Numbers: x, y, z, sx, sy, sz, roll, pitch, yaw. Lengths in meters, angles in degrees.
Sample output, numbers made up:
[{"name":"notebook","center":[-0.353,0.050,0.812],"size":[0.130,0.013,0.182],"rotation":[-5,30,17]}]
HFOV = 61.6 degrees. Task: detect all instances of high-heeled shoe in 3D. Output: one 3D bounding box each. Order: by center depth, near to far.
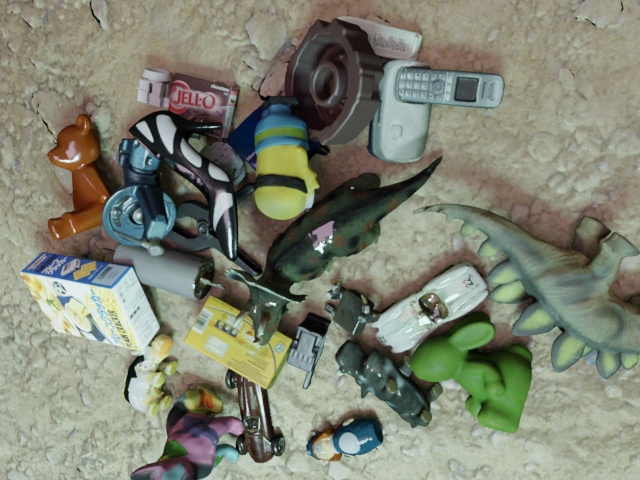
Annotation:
[{"name":"high-heeled shoe","center":[-0.205,-0.081,0.817],"size":[0.145,0.086,0.248],"rotation":[-9,81,-6]}]

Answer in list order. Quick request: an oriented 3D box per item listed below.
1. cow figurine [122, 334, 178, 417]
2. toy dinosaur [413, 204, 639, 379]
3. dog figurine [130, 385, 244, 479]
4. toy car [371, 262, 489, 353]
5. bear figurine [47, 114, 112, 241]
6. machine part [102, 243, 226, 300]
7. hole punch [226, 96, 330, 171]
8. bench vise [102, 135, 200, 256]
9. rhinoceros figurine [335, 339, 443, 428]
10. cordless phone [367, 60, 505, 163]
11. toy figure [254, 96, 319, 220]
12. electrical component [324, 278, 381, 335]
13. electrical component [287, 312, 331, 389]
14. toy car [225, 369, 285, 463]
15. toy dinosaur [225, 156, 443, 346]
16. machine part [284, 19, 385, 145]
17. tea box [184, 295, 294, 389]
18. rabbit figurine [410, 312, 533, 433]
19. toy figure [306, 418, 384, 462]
[{"name":"cow figurine","center":[-0.333,0.249,1.039],"size":[0.098,0.068,0.167],"rotation":[17,105,19]},{"name":"toy dinosaur","center":[0.352,0.068,0.758],"size":[0.471,0.105,0.198],"rotation":[42,103,3]},{"name":"dog figurine","center":[-0.248,0.364,0.934],"size":[0.192,0.219,0.108],"rotation":[33,119,29]},{"name":"toy car","center":[0.173,0.110,0.860],"size":[0.202,0.056,0.073],"rotation":[-37,90,20]},{"name":"bear figurine","center":[-0.438,-0.113,0.959],"size":[0.120,0.132,0.195],"rotation":[-5,108,45]},{"name":"machine part","center":[-0.283,0.051,0.973],"size":[0.243,0.079,0.079],"rotation":[15,106,13]},{"name":"hole punch","center":[-0.072,-0.157,0.861],"size":[0.142,0.092,0.116],"rotation":[45,106,8]},{"name":"bench vise","center":[-0.284,-0.067,0.884],"size":[0.223,0.129,0.241],"rotation":[-59,38,19]},{"name":"rhinoceros figurine","center":[0.111,0.232,0.888],"size":[0.190,0.073,0.112],"rotation":[38,148,-7]},{"name":"cordless phone","center":[0.167,-0.183,0.787],"size":[0.184,0.089,0.146],"rotation":[7,103,11]},{"name":"toy figure","center":[-0.058,-0.118,0.781],"size":[0.089,0.082,0.180],"rotation":[-7,82,-9]},{"name":"electrical component","center":[0.050,0.111,0.887],"size":[0.102,0.045,0.078],"rotation":[40,108,38]},{"name":"electrical component","center":[-0.023,0.193,0.929],"size":[0.048,0.075,0.119],"rotation":[21,110,10]},{"name":"toy car","center":[-0.123,0.320,0.997],"size":[0.089,0.053,0.202],"rotation":[-3,102,21]},{"name":"toy dinosaur","center":[0.006,-0.002,0.815],"size":[0.405,0.192,0.131],"rotation":[-43,90,21]},{"name":"machine part","center":[0.019,-0.228,0.789],"size":[0.180,0.056,0.179],"rotation":[9,102,52]},{"name":"tea box","center":[-0.138,0.177,0.945],"size":[0.170,0.068,0.098],"rotation":[29,82,9]},{"name":"rabbit figurine","center":[0.229,0.193,0.822],"size":[0.170,0.121,0.159],"rotation":[20,97,4]},{"name":"toy figure","center":[0.036,0.357,0.956],"size":[0.154,0.057,0.064],"rotation":[-25,55,22]}]
